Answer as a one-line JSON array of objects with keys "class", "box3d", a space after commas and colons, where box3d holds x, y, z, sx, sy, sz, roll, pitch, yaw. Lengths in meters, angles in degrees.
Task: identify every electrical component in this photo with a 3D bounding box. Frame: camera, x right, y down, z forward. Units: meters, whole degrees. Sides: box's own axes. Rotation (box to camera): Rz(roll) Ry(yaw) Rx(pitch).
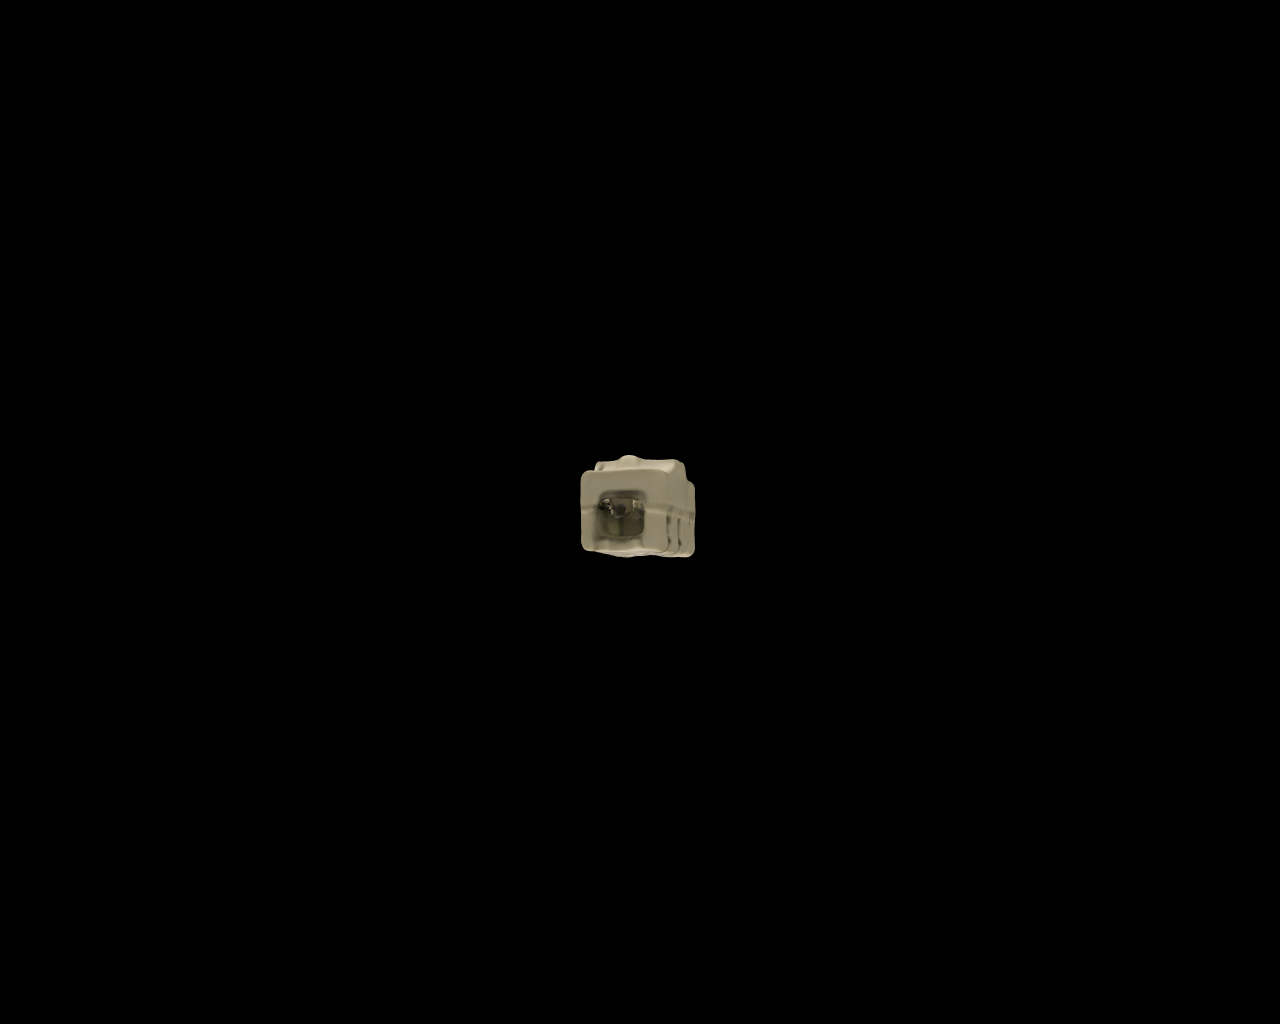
[{"class": "electrical component", "box3d": [0.001, -0.003, 0.650, 0.050, 0.055, 0.089, -1, -5, 15]}]
